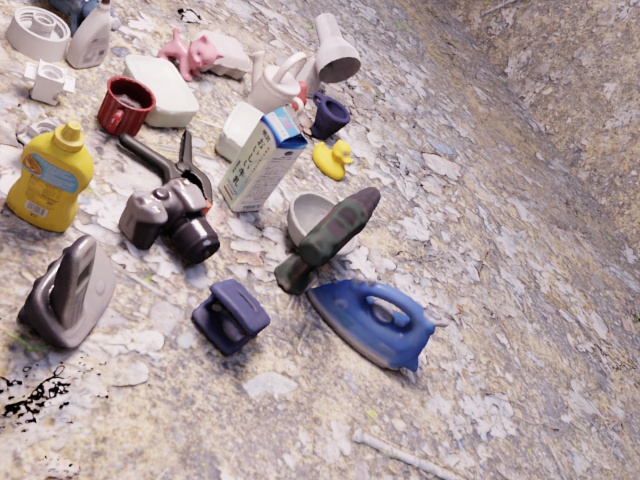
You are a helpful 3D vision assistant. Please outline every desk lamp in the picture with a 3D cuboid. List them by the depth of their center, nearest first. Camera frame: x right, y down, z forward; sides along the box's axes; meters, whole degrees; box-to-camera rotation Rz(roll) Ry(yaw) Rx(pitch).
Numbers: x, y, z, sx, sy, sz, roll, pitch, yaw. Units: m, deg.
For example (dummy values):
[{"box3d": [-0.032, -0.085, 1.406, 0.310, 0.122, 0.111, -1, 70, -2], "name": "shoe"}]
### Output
[{"box3d": [-0.003, -0.490, 1.557, 0.118, 0.213, 0.203, -2, 55, -44], "name": "desk lamp"}]

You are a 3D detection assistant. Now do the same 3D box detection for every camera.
[{"box3d": [-0.238, -0.029, 0.971, 0.136, 0.100, 0.143, 51, 37, 12], "name": "camera"}]

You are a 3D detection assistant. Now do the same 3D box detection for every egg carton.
[{"box3d": [-0.248, -0.460, 1.423, 0.151, 0.069, 0.107, -2, 55, -43], "name": "egg carton"}]

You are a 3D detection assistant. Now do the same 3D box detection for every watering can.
[{"box3d": [-0.102, -0.375, 1.366, 0.173, 0.193, 0.101, 33, 37, -12], "name": "watering can"}]

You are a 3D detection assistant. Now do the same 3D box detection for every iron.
[{"box3d": [0.112, 0.135, 1.094, 0.259, 0.141, 0.119, 35, 37, -10], "name": "iron"}]

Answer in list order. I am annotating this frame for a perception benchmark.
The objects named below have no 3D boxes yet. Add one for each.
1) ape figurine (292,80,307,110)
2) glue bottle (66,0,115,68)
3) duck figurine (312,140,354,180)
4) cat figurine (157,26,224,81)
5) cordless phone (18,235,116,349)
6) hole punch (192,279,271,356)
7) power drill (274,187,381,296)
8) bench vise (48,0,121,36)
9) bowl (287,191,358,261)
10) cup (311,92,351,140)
[{"box3d": [-0.062, -0.374, 1.488, 0.078, 0.092, 0.076, 24, 40, -23], "name": "ape figurine"}, {"box3d": [-0.436, -0.414, 1.117, 0.037, 0.173, 0.078, 46, 36, 5], "name": "glue bottle"}, {"box3d": [0.038, -0.212, 1.421, 0.104, 0.086, 0.078, 45, 36, 3], "name": "duck figurine"}, {"box3d": [-0.292, -0.436, 1.317, 0.128, 0.117, 0.067, 36, 37, -8], "name": "cat figurine"}, {"box3d": [-0.312, 0.043, 0.759, 0.094, 0.184, 0.147, 31, 38, -15], "name": "cordless phone"}, {"box3d": [-0.136, 0.112, 0.931, 0.108, 0.091, 0.101, 47, 36, 6], "name": "hole punch"}, {"box3d": [0.010, 0.004, 1.075, 0.075, 0.208, 0.230, 43, 36, 2], "name": "power drill"}, {"box3d": [-0.464, -0.530, 1.168, 0.207, 0.219, 0.121, 38, 36, -6], "name": "bench vise"}, {"box3d": [-0.007, -0.016, 1.193, 0.168, 0.074, 0.167, 25, 40, -22], "name": "bowl"}, {"box3d": [0.009, -0.318, 1.494, 0.117, 0.094, 0.092, 46, 36, 5], "name": "cup"}]
